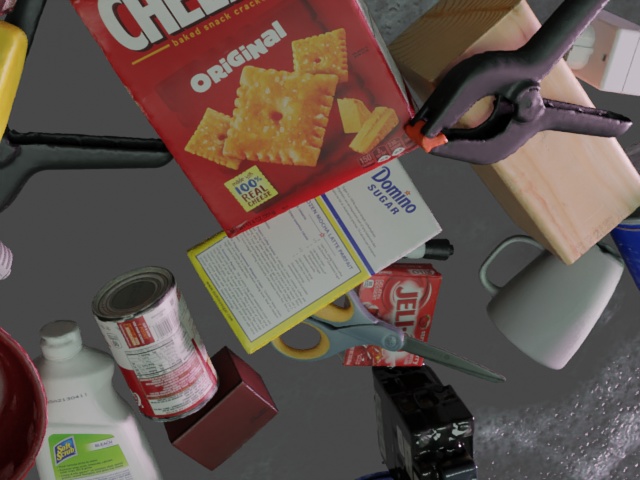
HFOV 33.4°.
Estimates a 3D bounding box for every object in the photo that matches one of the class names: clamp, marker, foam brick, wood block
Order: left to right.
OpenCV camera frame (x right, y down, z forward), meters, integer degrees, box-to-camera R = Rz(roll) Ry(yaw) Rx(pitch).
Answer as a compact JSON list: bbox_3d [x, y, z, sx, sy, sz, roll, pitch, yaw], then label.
[{"bbox_3d":[-0.223,-0.081,0.729,0.210,0.036,0.164,-25,120,-2],"label":"clamp"},{"bbox_3d":[-0.083,0.139,0.874,0.078,0.051,0.053,-41,126,3],"label":"foam brick"},{"bbox_3d":[0.054,0.006,0.875,0.121,0.020,0.020,3,114,-20],"label":"marker"},{"bbox_3d":[0.154,-0.090,0.821,0.090,0.091,0.206,-41,120,2],"label":"wood block"},{"bbox_3d":[0.144,-0.094,0.741,0.171,0.039,0.120,-30,116,-4],"label":"clamp"}]

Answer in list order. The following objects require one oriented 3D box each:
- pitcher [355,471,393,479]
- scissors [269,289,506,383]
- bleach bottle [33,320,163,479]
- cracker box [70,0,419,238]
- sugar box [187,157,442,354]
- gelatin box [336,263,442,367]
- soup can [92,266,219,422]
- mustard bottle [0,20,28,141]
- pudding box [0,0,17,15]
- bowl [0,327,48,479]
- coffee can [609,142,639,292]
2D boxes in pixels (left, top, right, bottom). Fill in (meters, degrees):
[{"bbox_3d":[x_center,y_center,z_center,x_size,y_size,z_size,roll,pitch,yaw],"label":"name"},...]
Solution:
[{"bbox_3d":[0.089,0.343,0.985,0.144,0.149,0.243,-27,125,-20],"label":"pitcher"},{"bbox_3d":[0.042,0.090,0.870,0.201,0.016,0.096,35,114,-4],"label":"scissors"},{"bbox_3d":[-0.174,0.177,0.858,0.102,0.068,0.251,-13,116,-11],"label":"bleach bottle"},{"bbox_3d":[-0.044,-0.125,0.728,0.164,0.072,0.213,-25,123,11],"label":"cracker box"},{"bbox_3d":[-0.005,0.001,0.822,0.176,0.048,0.093,-32,94,-4],"label":"sugar box"},{"bbox_3d":[0.057,0.063,0.897,0.073,0.030,0.089,3,114,-20],"label":"gelatin box"},{"bbox_3d":[-0.126,0.080,0.822,0.068,0.068,0.102,-23,119,-7],"label":"soup can"},{"bbox_3d":[-0.287,-0.117,0.661,0.191,0.058,0.096,19,104,-6],"label":"mustard bottle"},{"bbox_3d":[-0.241,-0.168,0.633,0.113,0.090,0.039,23,102,-7],"label":"pudding box"},{"bbox_3d":[-0.279,0.118,0.784,0.162,0.055,0.162,-2,103,-7],"label":"bowl"},{"bbox_3d":[0.305,-0.004,0.905,0.103,0.103,0.140,-35,121,0],"label":"coffee can"}]
